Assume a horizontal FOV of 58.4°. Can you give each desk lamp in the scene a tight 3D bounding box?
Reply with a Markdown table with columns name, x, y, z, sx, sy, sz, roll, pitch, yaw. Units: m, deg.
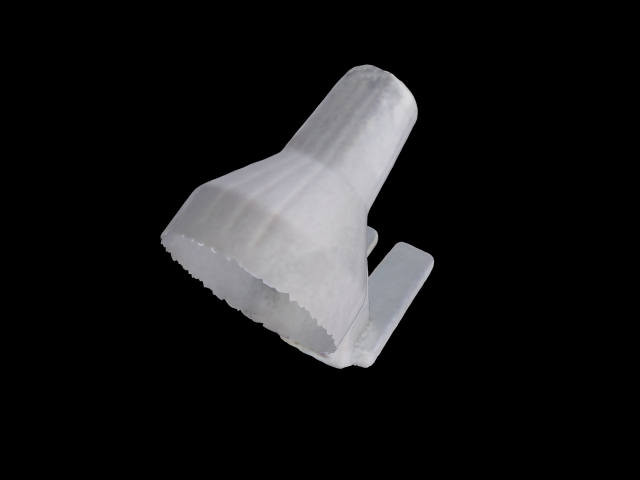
| name | x | y | z | sx | sy | sz | roll | pitch | yaw |
| --- | --- | --- | --- | --- | --- | --- | --- | --- | --- |
| desk lamp | 0.004 | 0.001 | 0.400 | 0.117 | 0.214 | 0.203 | 25 | 54 | 20 |
